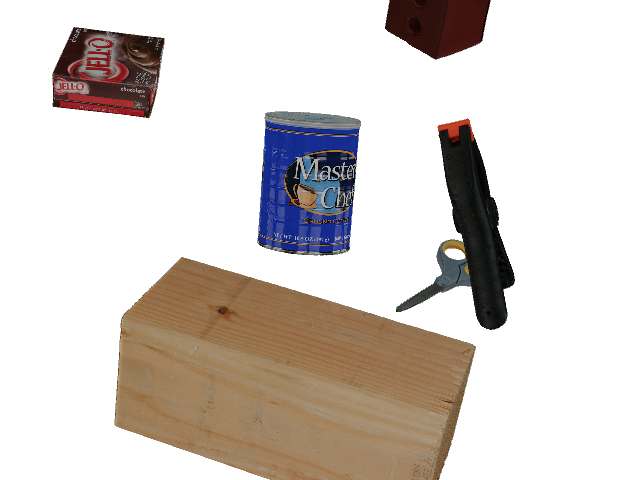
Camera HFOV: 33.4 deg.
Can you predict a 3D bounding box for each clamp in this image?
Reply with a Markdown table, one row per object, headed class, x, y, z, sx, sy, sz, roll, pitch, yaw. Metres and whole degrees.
| class | x | y | z | sx | sy | sz | roll | pitch | yaw |
| --- | --- | --- | --- | --- | --- | --- | --- | --- | --- |
| clamp | 0.130 | -0.012 | 0.890 | 0.039 | 0.171 | 0.120 | -17 | 19 | 12 |

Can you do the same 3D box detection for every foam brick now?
| class | x | y | z | sx | sy | sz | roll | pitch | yaw |
| --- | --- | --- | --- | --- | --- | --- | --- | --- | --- |
| foam brick | 0.084 | -0.174 | 0.737 | 0.051 | 0.078 | 0.053 | -28 | 52 | -34 |

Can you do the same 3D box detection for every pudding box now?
| class | x | y | z | sx | sy | sz | roll | pitch | yaw |
| --- | --- | --- | --- | --- | --- | --- | --- | --- | --- |
| pudding box | -0.197 | -0.158 | 0.999 | 0.090 | 0.039 | 0.113 | 7 | 31 | -6 |

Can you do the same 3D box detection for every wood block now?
| class | x | y | z | sx | sy | sz | roll | pitch | yaw |
| --- | --- | --- | --- | --- | --- | --- | --- | --- | --- |
| wood block | -0.016 | 0.093 | 0.683 | 0.206 | 0.090 | 0.090 | 16 | 30 | 13 |

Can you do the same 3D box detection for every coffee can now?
| class | x | y | z | sx | sy | sz | roll | pitch | yaw |
| --- | --- | --- | --- | --- | --- | --- | --- | --- | --- |
| coffee can | -0.013 | -0.063 | 1.147 | 0.103 | 0.140 | 0.103 | 4 | 12 | -1 |

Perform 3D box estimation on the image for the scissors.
| class | x | y | z | sx | sy | sz | roll | pitch | yaw |
| --- | --- | --- | --- | --- | --- | --- | --- | --- | --- |
| scissors | 0.139 | 0.039 | 1.275 | 0.201 | 0.016 | 0.096 | -10 | 40 | -36 |
